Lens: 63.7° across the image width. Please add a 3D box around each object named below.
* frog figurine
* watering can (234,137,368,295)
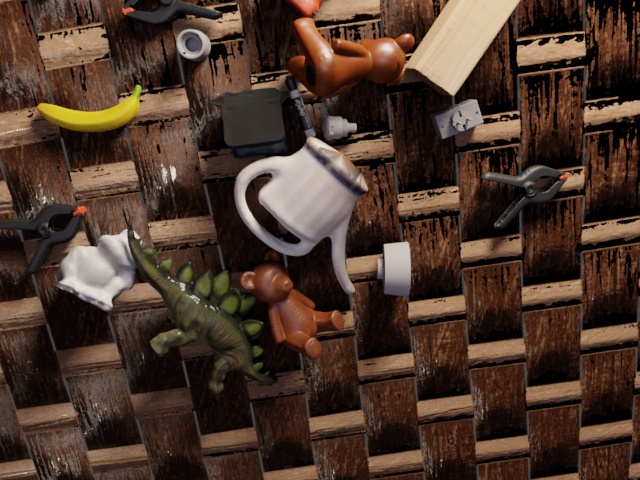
[{"bbox_3d":[-0.424,0.047,1.011,0.137,0.121,0.162,25,68,-1],"label":"frog figurine"},{"bbox_3d":[0.003,-0.050,0.992,0.344,0.106,0.223,39,101,-25],"label":"watering can"}]
